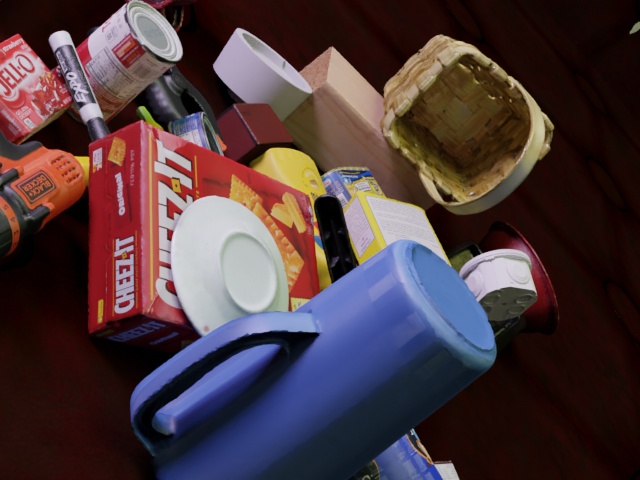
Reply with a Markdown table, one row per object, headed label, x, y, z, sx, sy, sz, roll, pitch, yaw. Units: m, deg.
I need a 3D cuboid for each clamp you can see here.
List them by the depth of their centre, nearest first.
| label | x | y | z | sx | sy | sz | roll | pitch | yaw |
| --- | --- | --- | --- | --- | --- | --- | --- | --- | --- |
| clamp | 0.030 | 0.066 | 0.976 | 0.210 | 0.036 | 0.164 | 61 | 23 | -60 |
| clamp | -0.152 | -0.156 | 1.057 | 0.171 | 0.039 | 0.120 | 52 | 32 | -16 |

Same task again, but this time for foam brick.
| label | x | y | z | sx | sy | sz | roll | pitch | yaw |
| --- | --- | --- | --- | --- | --- | --- | --- | --- | --- |
| foam brick | -0.076 | -0.107 | 1.110 | 0.053 | 0.051 | 0.078 | 58 | 26 | 10 |

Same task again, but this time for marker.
| label | x | y | z | sx | sy | sz | roll | pitch | yaw |
| --- | --- | --- | --- | --- | --- | --- | --- | --- | --- |
| marker | -0.200 | -0.124 | 0.895 | 0.020 | 0.020 | 0.121 | 9 | 49 | -55 |

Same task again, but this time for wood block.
| label | x | y | z | sx | sy | sz | roll | pitch | yaw |
| --- | --- | --- | --- | --- | --- | --- | --- | --- | --- |
| wood block | 0.049 | -0.117 | 1.280 | 0.206 | 0.090 | 0.090 | 42 | 29 | -23 |

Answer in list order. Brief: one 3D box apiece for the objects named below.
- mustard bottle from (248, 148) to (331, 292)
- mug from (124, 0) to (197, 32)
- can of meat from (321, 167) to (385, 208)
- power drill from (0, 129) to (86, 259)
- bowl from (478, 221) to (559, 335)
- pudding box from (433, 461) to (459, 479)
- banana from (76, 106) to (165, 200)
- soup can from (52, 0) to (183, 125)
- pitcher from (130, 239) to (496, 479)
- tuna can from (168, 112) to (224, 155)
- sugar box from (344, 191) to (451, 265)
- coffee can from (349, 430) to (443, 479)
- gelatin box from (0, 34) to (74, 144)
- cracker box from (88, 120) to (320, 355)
| label | x | y | z | sx | sy | sz | roll | pitch | yaw |
| --- | --- | --- | --- | --- | --- | --- | --- | --- | --- |
| mustard bottle | -0.007 | 0.001 | 1.084 | 0.096 | 0.058 | 0.192 | 23 | 40 | -58 |
| mug | -0.164 | -0.280 | 1.143 | 0.081 | 0.093 | 0.117 | -30 | 115 | -68 |
| can of meat | 0.040 | -0.035 | 1.205 | 0.101 | 0.058 | 0.084 | -5 | 61 | -60 |
| power drill | -0.269 | -0.068 | 0.743 | 0.187 | 0.057 | 0.184 | 53 | 30 | -7 |
| bowl | 0.238 | 0.059 | 1.368 | 0.162 | 0.055 | 0.162 | 61 | -13 | 23 |
| pudding box | 0.109 | 0.263 | 0.986 | 0.089 | 0.039 | 0.113 | 15 | 48 | -53 |
| banana | -0.174 | -0.065 | 0.922 | 0.069 | 0.037 | 0.197 | 31 | 25 | 4 |
| soup can | -0.179 | -0.154 | 0.939 | 0.068 | 0.102 | 0.068 | 40 | 29 | -29 |
| pitcher | -0.005 | 0.104 | 0.756 | 0.145 | 0.243 | 0.149 | 53 | 21 | 7 |
| tuna can | -0.110 | -0.075 | 0.992 | 0.086 | 0.034 | 0.086 | -19 | 90 | -87 |
| sugar box | 0.088 | 0.031 | 1.077 | 0.093 | 0.048 | 0.176 | 13 | 40 | -31 |
| coffee can | 0.041 | 0.193 | 0.883 | 0.140 | 0.103 | 0.102 | 59 | 27 | 9 |
| gelatin box | -0.248 | -0.121 | 0.867 | 0.073 | 0.030 | 0.089 | 49 | 27 | -10 |
| cracker box | -0.088 | 0.014 | 0.883 | 0.213 | 0.072 | 0.164 | 22 | 55 | -48 |
